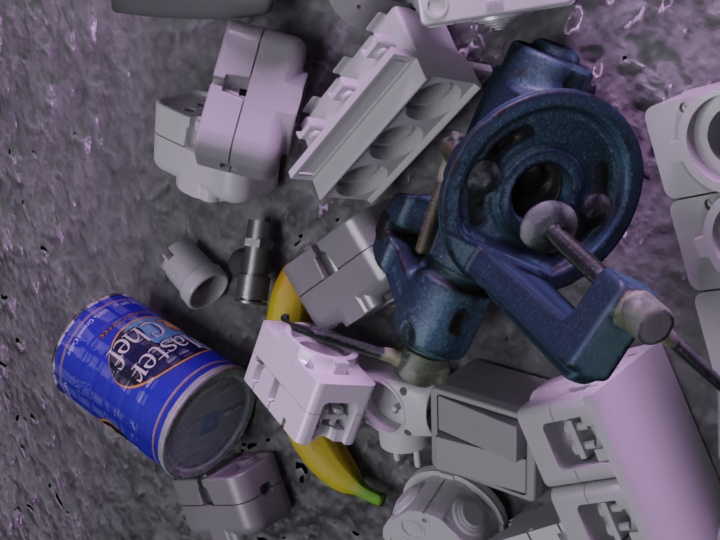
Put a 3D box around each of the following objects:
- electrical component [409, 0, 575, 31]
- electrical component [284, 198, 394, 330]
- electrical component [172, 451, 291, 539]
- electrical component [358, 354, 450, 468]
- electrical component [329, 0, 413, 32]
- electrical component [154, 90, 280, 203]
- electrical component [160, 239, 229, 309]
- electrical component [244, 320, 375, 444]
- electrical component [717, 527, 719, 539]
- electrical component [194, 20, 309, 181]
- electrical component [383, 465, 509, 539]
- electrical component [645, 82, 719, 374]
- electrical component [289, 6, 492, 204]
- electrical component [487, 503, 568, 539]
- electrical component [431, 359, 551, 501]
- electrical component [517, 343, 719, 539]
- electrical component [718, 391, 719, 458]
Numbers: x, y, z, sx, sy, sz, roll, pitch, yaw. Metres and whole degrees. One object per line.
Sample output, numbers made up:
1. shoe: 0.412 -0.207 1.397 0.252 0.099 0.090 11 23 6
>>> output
1. electrical component: 0.070 -0.181 0.586 0.100 0.048 0.099 -7 105 10
2. electrical component: 0.000 0.000 0.743 0.095 0.054 0.059 -35 83 43
3. electrical component: -0.108 0.194 0.916 0.095 0.054 0.059 -12 99 43
4. electrical component: 0.030 0.104 0.766 0.077 0.044 0.079 11 117 39
5. electrical component: 0.004 -0.186 0.646 0.077 0.079 0.043 -40 61 43
6. electrical component: -0.106 -0.089 0.798 0.095 0.054 0.059 27 123 30
7. electrical component: -0.136 0.003 0.872 0.046 0.040 0.040 46 131 25
8. electrical component: -0.035 0.074 0.751 0.089 0.050 0.055 41 117 49
9. electrical component: 0.247 0.161 0.588 0.099 0.064 0.099 17 118 35
10. electrical component: -0.070 -0.112 0.722 0.059 0.053 0.095 14 80 -3
11. electrical component: 0.060 0.182 0.759 0.080 0.051 0.080 17 128 23
12. electrical component: 0.212 -0.024 0.544 0.089 0.062 0.150 -10 100 43
13. electrical component: 0.014 -0.103 0.680 0.121 0.079 0.063 -45 55 42
14. electrical component: 0.136 0.185 0.704 0.089 0.050 0.055 -32 85 44
15. electrical component: 0.096 0.105 0.698 0.096 0.061 0.061 14 116 37
16. electrical component: 0.160 0.130 0.633 0.062 0.089 0.150 -21 93 44
17. electrical component: 0.229 0.089 0.567 0.083 0.076 0.047 8 112 39
